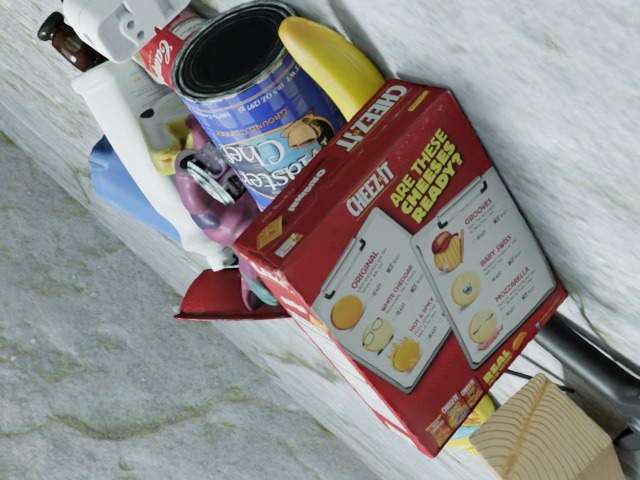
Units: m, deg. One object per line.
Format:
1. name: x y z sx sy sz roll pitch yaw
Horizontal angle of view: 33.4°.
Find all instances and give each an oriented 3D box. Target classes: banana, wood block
1. banana: 0.027 -0.077 0.754 0.037 0.069 0.198 -117 8 -51
2. wood block: 0.217 0.213 0.986 0.090 0.091 0.206 46 177 33

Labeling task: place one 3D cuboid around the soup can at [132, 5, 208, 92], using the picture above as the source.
1. soup can: -0.134 -0.178 0.942 0.102 0.068 0.068 38 167 29

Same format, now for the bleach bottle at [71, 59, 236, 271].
1. bleach bottle: -0.162 -0.079 1.138 0.068 0.102 0.251 -14 107 42

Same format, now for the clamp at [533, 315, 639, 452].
1. clamp: 0.256 0.140 0.809 0.164 0.036 0.210 49 171 -30

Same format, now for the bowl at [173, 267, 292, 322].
1. bowl: -0.086 0.059 1.211 0.162 0.162 0.055 180 89 -73

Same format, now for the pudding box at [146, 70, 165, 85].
1. pudding box: -0.166 -0.200 1.042 0.113 0.039 0.090 48 167 -28

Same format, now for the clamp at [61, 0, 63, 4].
1. clamp: -0.246 -0.252 1.131 0.120 0.039 0.171 37 170 9

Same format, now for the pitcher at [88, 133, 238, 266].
1. pitcher: -0.158 -0.060 1.319 0.243 0.149 0.145 30 146 40

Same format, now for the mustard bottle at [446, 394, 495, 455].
1. mustard bottle: 0.147 0.190 1.241 0.096 0.058 0.191 -22 121 36

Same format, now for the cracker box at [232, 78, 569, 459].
1. cracker box: 0.063 0.022 0.738 0.072 0.164 0.213 25 158 52

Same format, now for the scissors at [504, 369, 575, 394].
1. scissors: 0.134 0.112 1.011 0.096 0.016 0.202 17 178 -40

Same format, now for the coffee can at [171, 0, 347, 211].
1. coffee can: -0.034 -0.095 0.807 0.103 0.102 0.140 32 163 45
